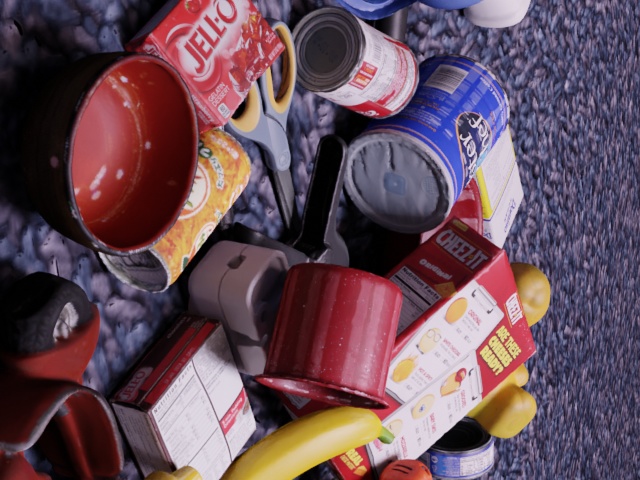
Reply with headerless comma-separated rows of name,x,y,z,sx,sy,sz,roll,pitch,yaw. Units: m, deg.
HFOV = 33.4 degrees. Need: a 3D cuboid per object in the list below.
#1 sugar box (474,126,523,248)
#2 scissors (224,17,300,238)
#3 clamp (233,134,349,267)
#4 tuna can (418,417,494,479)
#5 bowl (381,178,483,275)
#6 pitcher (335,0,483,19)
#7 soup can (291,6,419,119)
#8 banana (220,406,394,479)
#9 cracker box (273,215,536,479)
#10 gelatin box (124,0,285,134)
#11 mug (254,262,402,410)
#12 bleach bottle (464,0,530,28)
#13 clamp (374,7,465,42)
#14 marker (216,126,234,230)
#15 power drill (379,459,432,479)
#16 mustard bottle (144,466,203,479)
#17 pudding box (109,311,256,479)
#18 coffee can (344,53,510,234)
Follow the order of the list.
sugar box,0.176,-0.074,1.151,0.093,0.048,0.176,-62,151,-29
scissors,-0.043,-0.061,0.788,0.096,0.016,0.202,-34,133,-46
clamp,-0.006,0.001,0.838,0.120,0.039,0.171,-46,148,-18
tuna can,0.144,0.223,1.148,0.086,0.086,0.034,-30,123,-54
bowl,0.104,0.009,1.035,0.161,0.055,0.162,-28,123,-55
pitcher,0.042,-0.263,0.745,0.242,0.145,0.149,25,74,-48
soup can,0.027,-0.137,0.834,0.102,0.069,0.068,10,90,-61
banana,-0.026,0.171,0.790,0.197,0.037,0.069,-24,120,-20
cracker box,0.074,0.105,0.912,0.213,0.072,0.164,-40,140,-10
gelatin box,-0.070,-0.122,0.675,0.073,0.030,0.089,51,49,-23
mug,0.008,0.067,0.732,0.117,0.093,0.081,113,-10,-75
bleach bottle,0.134,-0.303,0.984,0.250,0.068,0.102,39,65,-56
clamp,0.067,-0.238,0.906,0.164,0.036,0.210,-58,143,-32
marker,-0.073,-0.063,0.728,0.020,0.020,0.121,-39,132,-50
power drill,0.047,0.302,0.884,0.187,0.057,0.184,-36,119,-42
mustard bottle,-0.136,0.200,0.636,0.191,0.058,0.096,-39,148,-43
pudding box,-0.091,0.120,0.736,0.090,0.039,0.113,-51,139,-39
coffee can,0.094,-0.086,0.938,0.140,0.103,0.103,-51,141,-42
